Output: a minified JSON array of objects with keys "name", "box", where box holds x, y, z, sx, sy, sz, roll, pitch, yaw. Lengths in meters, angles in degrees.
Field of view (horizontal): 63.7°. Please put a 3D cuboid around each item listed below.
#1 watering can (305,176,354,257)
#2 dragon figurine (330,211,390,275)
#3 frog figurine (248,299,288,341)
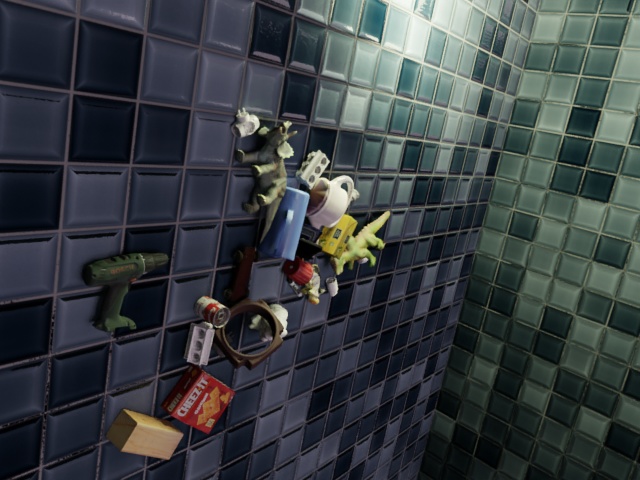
[{"name":"watering can","box":[0.006,-0.097,1.936,0.222,0.105,0.347,28,93,-52]},{"name":"dragon figurine","box":[0.159,-0.017,2.173,0.238,0.122,0.417,48,59,-41]},{"name":"frog figurine","box":[-0.163,0.304,1.850,0.139,0.160,0.120,-49,138,-23]}]
